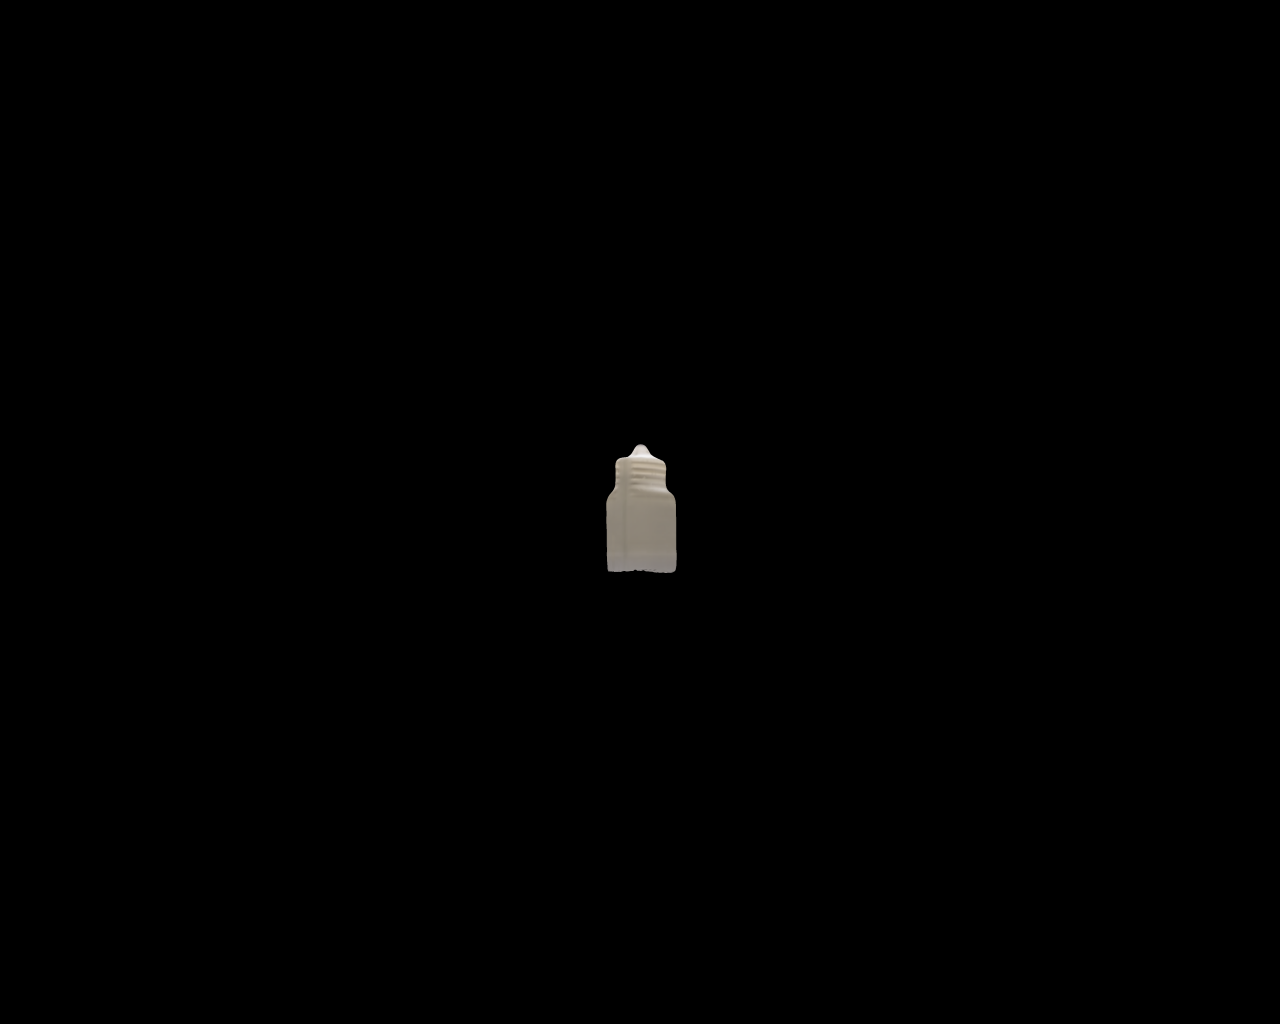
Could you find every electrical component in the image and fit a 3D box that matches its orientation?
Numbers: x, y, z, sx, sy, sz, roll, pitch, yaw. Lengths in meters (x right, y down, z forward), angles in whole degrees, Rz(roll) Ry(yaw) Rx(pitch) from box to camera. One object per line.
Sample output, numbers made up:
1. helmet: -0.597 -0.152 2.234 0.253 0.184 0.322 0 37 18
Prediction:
1. electrical component: 0.001 -0.003 0.650 0.043 0.081 0.043 0 -3 0
